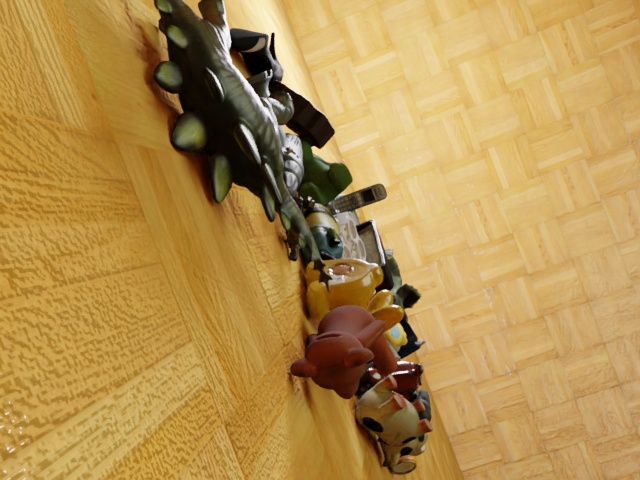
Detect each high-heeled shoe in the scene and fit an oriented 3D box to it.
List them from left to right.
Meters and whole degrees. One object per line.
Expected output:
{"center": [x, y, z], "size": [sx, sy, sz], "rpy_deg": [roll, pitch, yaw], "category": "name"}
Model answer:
{"center": [-0.140, -0.365, 1.135], "size": [0.249, 0.086, 0.145], "rpy_deg": [-45, 147, -61], "category": "high-heeled shoe"}

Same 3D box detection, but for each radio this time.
{"center": [0.092, 0.049, 1.284], "size": [0.230, 0.131, 0.073], "rpy_deg": [-93, 160, -62], "category": "radio"}

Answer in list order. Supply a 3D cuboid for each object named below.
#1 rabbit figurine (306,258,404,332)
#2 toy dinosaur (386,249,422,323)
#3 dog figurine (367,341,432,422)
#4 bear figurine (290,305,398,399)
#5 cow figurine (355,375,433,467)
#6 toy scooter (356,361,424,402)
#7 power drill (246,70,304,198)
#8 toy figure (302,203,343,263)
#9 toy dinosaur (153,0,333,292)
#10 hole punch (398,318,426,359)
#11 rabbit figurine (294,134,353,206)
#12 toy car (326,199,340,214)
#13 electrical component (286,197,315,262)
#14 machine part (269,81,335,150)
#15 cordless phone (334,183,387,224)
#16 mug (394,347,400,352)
{"center": [0.055, 0.121, 0.927], "size": [0.122, 0.162, 0.173], "rpy_deg": [-120, -157, -67], "category": "rabbit figurine"}
{"center": [0.169, 0.098, 1.545], "size": [0.192, 0.131, 0.405], "rpy_deg": [59, 1, -22], "category": "toy dinosaur"}
{"center": [0.165, 0.324, 1.195], "size": [0.219, 0.108, 0.192], "rpy_deg": [50, 23, -52], "category": "dog figurine"}
{"center": [0.038, 0.167, 0.739], "size": [0.196, 0.120, 0.131], "rpy_deg": [-67, 139, -75], "category": "bear figurine"}
{"center": [0.134, 0.339, 0.977], "size": [0.194, 0.127, 0.086], "rpy_deg": [46, 20, -33], "category": "cow figurine"}
{"center": [0.145, 0.287, 1.047], "size": [0.183, 0.135, 0.075], "rpy_deg": [61, 10, -49], "category": "toy scooter"}
{"center": [-0.084, -0.188, 0.942], "size": [0.207, 0.086, 0.232], "rpy_deg": [61, 13, -19], "category": "power drill"}
{"center": [0.001, -0.005, 1.029], "size": [0.180, 0.082, 0.089], "rpy_deg": [-91, 160, -60], "category": "toy figure"}
{"center": [-0.099, -0.129, 0.662], "size": [0.470, 0.105, 0.199], "rpy_deg": [52, 24, -33], "category": "toy dinosaur"}
{"center": [0.205, 0.268, 1.487], "size": [0.116, 0.142, 0.092], "rpy_deg": [-125, -169, -67], "category": "hole punch"}
{"center": [-0.017, -0.162, 1.187], "size": [0.170, 0.121, 0.159], "rpy_deg": [54, 6, 0], "category": "rabbit figurine"}
{"center": [0.011, -0.114, 1.363], "size": [0.089, 0.053, 0.202], "rpy_deg": [42, 19, -18], "category": "toy car"}
{"center": [-0.033, -0.025, 0.897], "size": [0.102, 0.045, 0.078], "rpy_deg": [-84, 170, -45], "category": "electrical component"}
{"center": [-0.049, -0.274, 1.188], "size": [0.179, 0.056, 0.179], "rpy_deg": [38, -1, 0], "category": "machine part"}
{"center": [0.107, -0.069, 1.475], "size": [0.088, 0.184, 0.146], "rpy_deg": [40, 30, -81], "category": "cordless phone"}
{"center": [0.152, 0.263, 1.357], "size": [0.107, 0.081, 0.109], "rpy_deg": [30, 44, -56], "category": "mug"}
